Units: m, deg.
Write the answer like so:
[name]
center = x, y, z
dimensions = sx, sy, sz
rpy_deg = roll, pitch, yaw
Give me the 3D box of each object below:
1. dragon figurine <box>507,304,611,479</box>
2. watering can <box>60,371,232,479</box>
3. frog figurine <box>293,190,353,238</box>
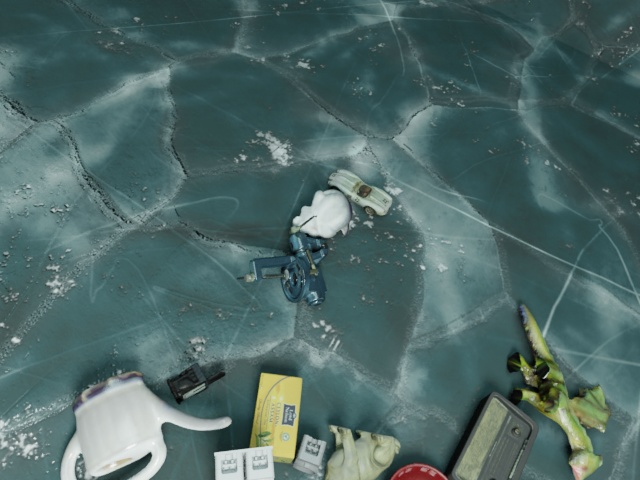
[dragon figurine]
center = 0.596, 0.361, 1.255
dimensions = 0.242, 0.120, 0.420
rpy_deg = 28, 48, -12
[watering can]
center = -0.368, 0.371, 1.050
dimensions = 0.348, 0.102, 0.228
rpy_deg = -27, 65, -6
[frog figurine]
center = 0.004, -0.071, 1.418
dimensions = 0.160, 0.121, 0.139
rpy_deg = -3, 76, -25
